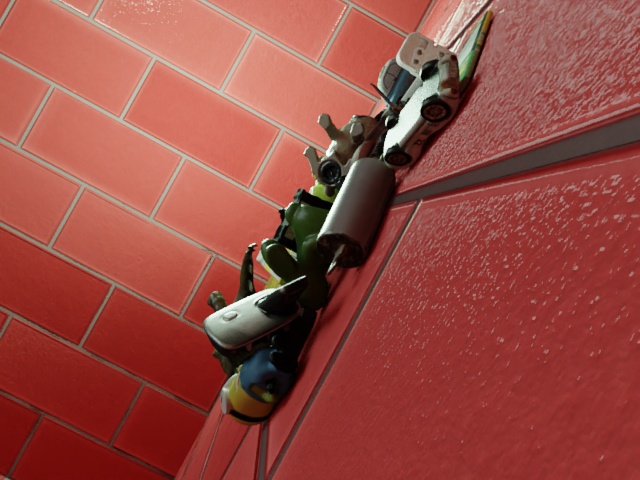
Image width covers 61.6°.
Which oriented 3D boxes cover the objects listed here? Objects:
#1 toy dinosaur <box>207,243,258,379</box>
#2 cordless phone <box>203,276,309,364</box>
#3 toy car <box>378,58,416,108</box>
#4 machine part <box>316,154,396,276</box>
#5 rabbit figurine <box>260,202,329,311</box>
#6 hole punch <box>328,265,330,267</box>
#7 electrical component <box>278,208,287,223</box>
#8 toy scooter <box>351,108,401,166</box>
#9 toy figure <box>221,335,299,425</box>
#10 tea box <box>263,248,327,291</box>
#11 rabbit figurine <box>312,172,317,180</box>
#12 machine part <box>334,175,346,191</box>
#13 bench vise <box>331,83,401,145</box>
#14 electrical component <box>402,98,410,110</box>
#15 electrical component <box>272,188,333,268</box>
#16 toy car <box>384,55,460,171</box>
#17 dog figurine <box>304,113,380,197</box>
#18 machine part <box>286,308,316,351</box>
[{"bbox_3d":[-0.165,0.190,1.161,0.199,0.105,0.470,44,139,52],"label":"toy dinosaur"},{"bbox_3d":[-0.089,0.111,0.802,0.146,0.089,0.184,-23,-12,-26],"label":"cordless phone"},{"bbox_3d":[0.195,-0.391,1.321,0.161,0.103,0.109,-59,3,9],"label":"toy car"},{"bbox_3d":[0.057,-0.043,0.807,0.243,0.079,0.079,-65,5,-36],"label":"machine part"},{"bbox_3d":[-0.017,0.031,0.892,0.121,0.159,0.170,-167,91,-76],"label":"rabbit figurine"},{"bbox_3d":[-0.002,-0.003,1.081,0.142,0.116,0.092,150,141,-84],"label":"hole punch"},{"bbox_3d":[-0.035,-0.033,1.187,0.048,0.119,0.074,-6,82,45],"label":"electrical component"},{"bbox_3d":[0.123,-0.179,0.966,0.184,0.075,0.135,-57,3,-17],"label":"toy scooter"},{"bbox_3d":[-0.089,0.222,0.820,0.180,0.089,0.082,-48,-5,35],"label":"toy figure"},{"bbox_3d":[-0.061,0.097,1.189,0.169,0.068,0.098,-61,30,8],"label":"tea box"},{"bbox_3d":[0.004,-0.105,1.380,0.173,0.122,0.162,-36,-14,17],"label":"rabbit figurine"},{"bbox_3d":[0.059,-0.074,1.014,0.039,0.084,0.139,-37,-7,-5],"label":"machine part"},{"bbox_3d":[0.105,-0.240,1.320,0.223,0.129,0.241,-59,8,-2],"label":"bench vise"},{"bbox_3d":[0.154,-0.190,0.863,0.078,0.045,0.102,81,-151,-45],"label":"electrical component"},{"bbox_3d":[-0.005,-0.017,0.984,0.115,0.134,0.058,-62,17,1],"label":"electrical component"},{"bbox_3d":[0.138,-0.168,0.738,0.201,0.056,0.073,127,152,-61],"label":"toy car"},{"bbox_3d":[0.068,-0.179,1.128,0.190,0.121,0.172,-13,-49,-63],"label":"dog figurine"},{"bbox_3d":[-0.071,0.191,0.969,0.179,0.056,0.179,-60,4,7],"label":"machine part"}]
